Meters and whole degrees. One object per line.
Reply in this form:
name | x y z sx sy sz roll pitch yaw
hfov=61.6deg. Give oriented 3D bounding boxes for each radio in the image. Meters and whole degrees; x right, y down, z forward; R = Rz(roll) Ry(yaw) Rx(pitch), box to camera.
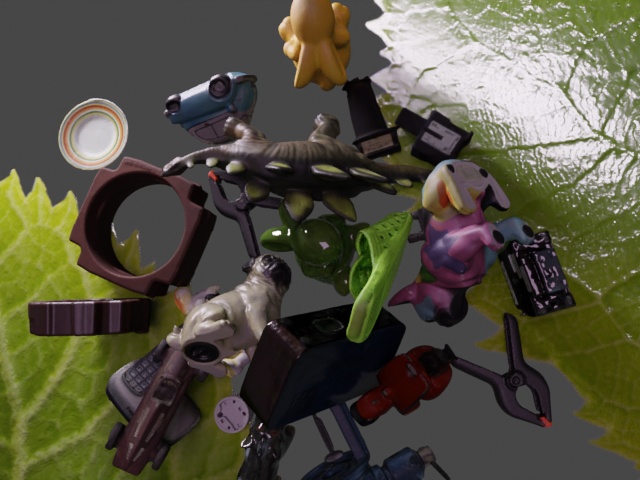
radio | 0.012 0.163 0.742 0.073 0.229 0.131 37 119 37

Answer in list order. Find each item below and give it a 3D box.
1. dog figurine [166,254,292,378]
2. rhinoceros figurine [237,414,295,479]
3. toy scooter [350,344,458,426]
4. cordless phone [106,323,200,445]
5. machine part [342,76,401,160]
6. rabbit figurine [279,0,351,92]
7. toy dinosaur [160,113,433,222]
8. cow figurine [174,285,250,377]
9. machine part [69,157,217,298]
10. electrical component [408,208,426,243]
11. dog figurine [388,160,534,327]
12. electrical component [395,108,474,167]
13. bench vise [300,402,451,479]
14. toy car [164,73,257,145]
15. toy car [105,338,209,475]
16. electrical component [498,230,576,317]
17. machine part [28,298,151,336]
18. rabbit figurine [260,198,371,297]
dog figurine | -0.128 0.095 0.806 0.172 0.191 0.121 17 129 -20
rhinoceros figurine | -0.086 0.310 0.810 0.073 0.112 0.190 15 93 12
toy scooter | 0.132 0.190 0.752 0.184 0.135 0.075 -19 60 -36
cordless phone | -0.229 0.226 0.863 0.147 0.088 0.184 44 73 11
machine part | 0.081 -0.200 0.886 0.084 0.039 0.138 -21 92 14
rabbit figurine | -0.012 -0.317 0.851 0.122 0.173 0.162 -2 78 4
toy dinosaur | 0.006 -0.104 0.806 0.471 0.199 0.104 -5 126 -16
cow figurine | -0.155 0.129 0.860 0.098 0.068 0.167 -36 81 -28
machine part | -0.290 -0.020 0.894 0.202 0.087 0.201 21 86 11
electrical component | 0.182 -0.028 0.861 0.094 0.021 0.063 -15 80 6
dog figurine | 0.174 0.016 0.770 0.219 0.108 0.191 -48 65 41
electrical component | 0.177 -0.165 0.865 0.119 0.047 0.075 28 86 10
bench vise | 0.049 0.315 0.789 0.224 0.129 0.240 -27 84 1
toy car | -0.171 -0.211 0.896 0.162 0.109 0.102 -20 98 14
toy car | -0.235 0.239 0.793 0.089 0.053 0.202 28 59 -5
electrical component | 0.311 0.051 0.777 0.058 0.134 0.115 -19 81 3
machine part | -0.359 0.120 0.844 0.179 0.179 0.056 -1 85 8
rabbit figurine | -0.002 -0.002 0.808 0.159 0.170 0.121 28 87 9
